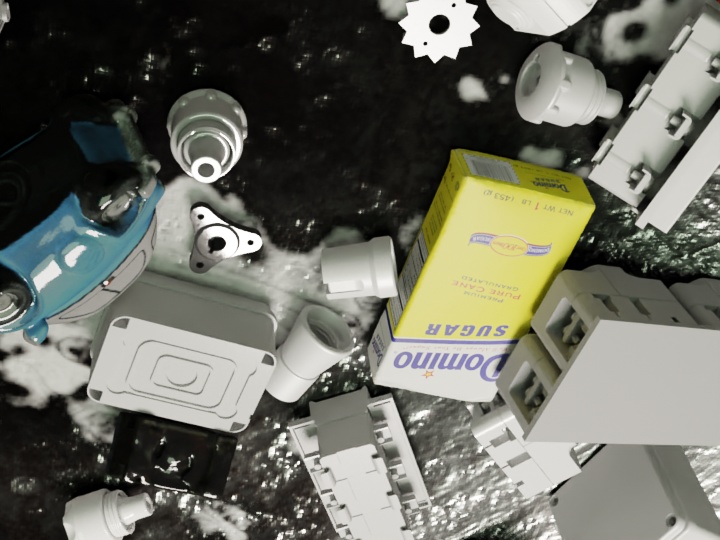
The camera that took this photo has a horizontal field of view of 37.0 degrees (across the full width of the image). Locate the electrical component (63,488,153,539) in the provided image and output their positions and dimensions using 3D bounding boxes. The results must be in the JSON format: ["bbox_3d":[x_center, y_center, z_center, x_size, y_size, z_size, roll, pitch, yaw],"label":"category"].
[{"bbox_3d":[-0.189,0.186,0.814,0.062,0.043,0.043,-19,125,5],"label":"electrical component"}]

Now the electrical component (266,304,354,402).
[{"bbox_3d":[-0.040,0.061,0.747,0.044,0.044,0.065,27,122,-24],"label":"electrical component"}]

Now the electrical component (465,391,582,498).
[{"bbox_3d":[0.124,0.118,0.801,0.056,0.050,0.089,-30,123,14],"label":"electrical component"}]

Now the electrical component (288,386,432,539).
[{"bbox_3d":[0.003,0.156,0.805,0.079,0.063,0.121,-17,125,4],"label":"electrical component"}]

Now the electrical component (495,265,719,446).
[{"bbox_3d":[0.198,0.061,0.742,0.186,0.060,0.105,6,125,-28],"label":"electrical component"}]

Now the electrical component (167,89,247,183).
[{"bbox_3d":[-0.090,-0.074,0.631,0.048,0.062,0.048,-3,125,-5],"label":"electrical component"}]

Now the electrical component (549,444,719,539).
[{"bbox_3d":[0.212,0.194,0.831,0.056,0.108,0.108,26,118,-26],"label":"electrical component"}]

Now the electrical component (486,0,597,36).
[{"bbox_3d":[0.096,-0.169,0.578,0.080,0.080,0.051,-40,126,20],"label":"electrical component"}]

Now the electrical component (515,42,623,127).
[{"bbox_3d":[0.128,-0.107,0.648,0.062,0.048,0.048,12,123,-23],"label":"electrical component"}]

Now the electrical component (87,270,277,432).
[{"bbox_3d":[-0.119,0.053,0.721,0.113,0.057,0.078,16,122,-18],"label":"electrical component"}]

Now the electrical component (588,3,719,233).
[{"bbox_3d":[0.196,-0.093,0.649,0.063,0.078,0.121,33,118,4],"label":"electrical component"}]

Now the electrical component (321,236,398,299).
[{"bbox_3d":[0.000,0.000,0.710,0.046,0.040,0.040,-7,126,5],"label":"electrical component"}]

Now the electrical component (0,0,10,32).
[{"bbox_3d":[-0.223,-0.151,0.560,0.061,0.061,0.096,-1,125,-6],"label":"electrical component"}]
